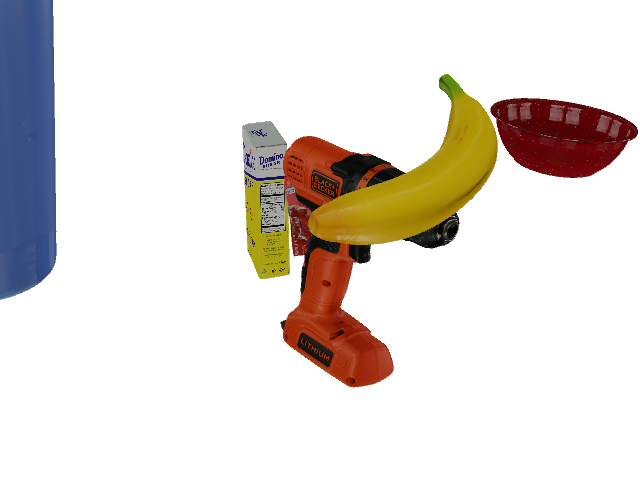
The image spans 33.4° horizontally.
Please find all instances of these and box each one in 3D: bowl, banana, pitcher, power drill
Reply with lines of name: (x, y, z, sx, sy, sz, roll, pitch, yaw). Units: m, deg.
bowl: (0.265, -0.110, 1.183, 0.162, 0.055, 0.162, 5, 23, -2)
banana: (0.067, -0.042, 0.683, 0.070, 0.037, 0.197, 24, 42, 18)
pitcher: (-0.236, -0.083, 0.668, 0.149, 0.243, 0.145, -3, 26, -12)
power drill: (0.033, 0.022, 0.879, 0.057, 0.188, 0.185, -11, 29, -37)

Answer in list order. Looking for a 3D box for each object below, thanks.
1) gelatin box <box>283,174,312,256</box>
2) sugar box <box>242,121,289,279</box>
gelatin box: (0.003, -0.030, 1.118, 0.073, 0.089, 0.030, -6, 29, 2)
sugar box: (-0.068, -0.051, 1.329, 0.048, 0.176, 0.093, -9, 25, -12)
